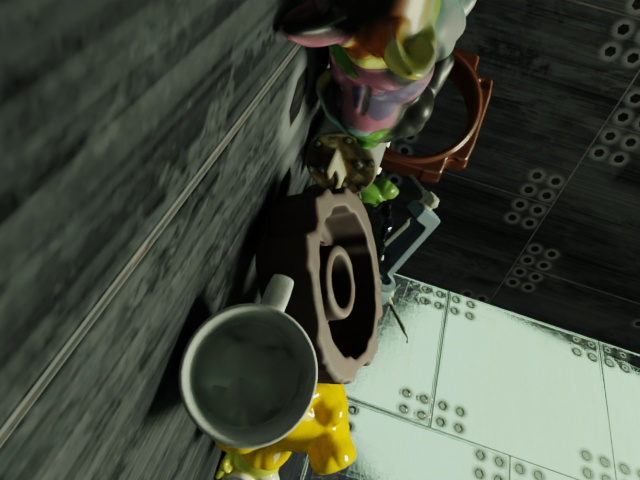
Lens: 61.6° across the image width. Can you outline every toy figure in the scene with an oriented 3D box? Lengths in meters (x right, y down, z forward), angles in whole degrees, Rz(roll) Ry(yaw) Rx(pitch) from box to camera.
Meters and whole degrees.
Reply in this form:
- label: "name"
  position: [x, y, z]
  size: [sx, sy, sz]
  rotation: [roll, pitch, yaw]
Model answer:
- label: "toy figure"
  position: [-0.072, 0.245, 0.686]
  size: [0.089, 0.082, 0.180]
  rotation: [-50, 155, -66]

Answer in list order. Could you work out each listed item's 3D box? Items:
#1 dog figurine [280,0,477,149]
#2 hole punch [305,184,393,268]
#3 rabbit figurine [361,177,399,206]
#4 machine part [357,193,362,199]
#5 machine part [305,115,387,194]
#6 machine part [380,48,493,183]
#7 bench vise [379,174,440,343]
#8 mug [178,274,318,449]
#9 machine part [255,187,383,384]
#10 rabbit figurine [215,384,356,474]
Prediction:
- label: "dog figurine"
  position: [0.040, -0.134, 0.392]
  size: [0.219, 0.109, 0.191]
  rotation: [-57, 168, -57]
- label: "hole punch"
  position: [0.015, 0.011, 0.649]
  size: [0.092, 0.116, 0.142]
  rotation: [117, -5, -60]
- label: "rabbit figurine"
  position: [0.069, -0.053, 1.035]
  size: [0.159, 0.121, 0.170]
  rotation: [-51, -162, 19]
- label: "machine part"
  position: [0.036, -0.066, 0.848]
  size: [0.139, 0.039, 0.084]
  rotation: [-62, 133, -66]
- label: "machine part"
  position: [0.043, -0.129, 0.597]
  size: [0.243, 0.079, 0.079]
  rotation: [-68, 175, -45]
- label: "machine part"
  position: [0.153, -0.205, 0.845]
  size: [0.087, 0.201, 0.201]
  rotation: [27, 81, -83]
- label: "bench vise"
  position: [0.086, 0.030, 0.761]
  size: [0.240, 0.223, 0.129]
  rotation: [-46, -134, 18]
- label: "mug"
  position: [-0.049, 0.078, 0.364]
  size: [0.107, 0.081, 0.109]
  rotation: [129, -25, -70]
- label: "machine part"
  position: [0.004, 0.038, 0.477]
  size: [0.179, 0.056, 0.179]
  rotation: [-6, 90, -66]
- label: "rabbit figurine"
  position: [-0.037, 0.157, 0.530]
  size: [0.173, 0.122, 0.162]
  rotation: [23, 75, -59]
